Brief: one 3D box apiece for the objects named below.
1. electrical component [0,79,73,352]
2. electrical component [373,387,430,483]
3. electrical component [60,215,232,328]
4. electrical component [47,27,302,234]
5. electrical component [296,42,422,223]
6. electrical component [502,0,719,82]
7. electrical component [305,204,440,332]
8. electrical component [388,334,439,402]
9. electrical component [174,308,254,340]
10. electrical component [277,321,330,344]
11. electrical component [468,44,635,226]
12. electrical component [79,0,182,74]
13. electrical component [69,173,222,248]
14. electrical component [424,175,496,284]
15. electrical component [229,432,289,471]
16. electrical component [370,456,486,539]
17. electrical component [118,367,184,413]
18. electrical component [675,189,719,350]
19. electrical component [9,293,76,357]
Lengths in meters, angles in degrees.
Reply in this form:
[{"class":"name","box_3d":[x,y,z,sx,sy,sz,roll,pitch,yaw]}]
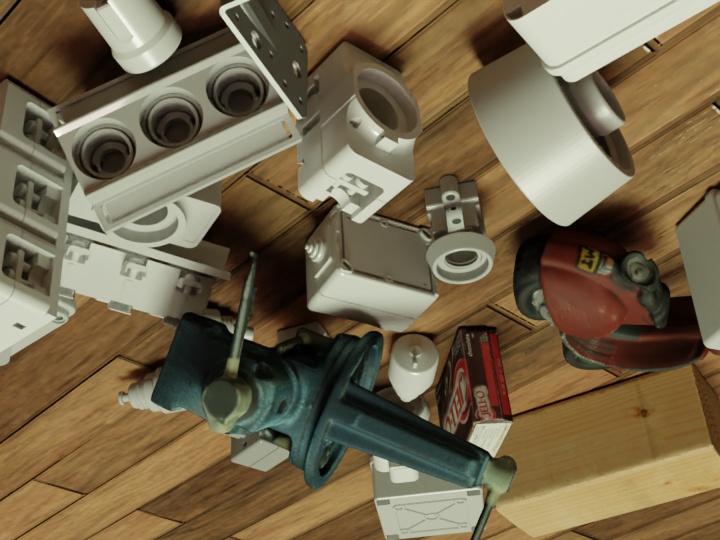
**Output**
[{"class":"electrical component","box_3d":[-0.226,-0.029,0.639,0.089,0.150,0.062,-28,139,29]},{"class":"electrical component","box_3d":[0.036,0.142,0.967,0.058,0.078,0.057,-6,125,2]},{"class":"electrical component","box_3d":[-0.161,-0.004,0.741,0.121,0.063,0.079,18,179,-27]},{"class":"electrical component","box_3d":[-0.105,-0.079,0.623,0.121,0.078,0.063,-26,172,-6]},{"class":"electrical component","box_3d":[-0.001,-0.084,0.636,0.050,0.089,0.056,23,136,-32]},{"class":"electrical component","box_3d":[0.133,-0.159,0.555,0.113,0.078,0.057,-28,135,29]},{"class":"electrical component","box_3d":[0.000,0.000,0.774,0.096,0.061,0.061,15,140,-24]},{"class":"electrical component","box_3d":[0.044,0.088,0.916,0.040,0.040,0.078,0,143,-5]},{"class":"electrical component","box_3d":[-0.115,0.048,0.853,0.061,0.035,0.035,7,143,-19]},{"class":"electrical component","box_3d":[-0.053,0.091,0.905,0.076,0.047,0.083,-15,142,14]},{"class":"electrical component","box_3d":[0.120,-0.087,0.632,0.060,0.108,0.108,-33,135,25]},{"class":"electrical component","box_3d":[-0.127,-0.138,0.594,0.040,0.040,0.046,-18,135,19]},{"class":"electrical component","box_3d":[-0.139,-0.053,0.694,0.089,0.055,0.050,16,139,-25]},{"class":"electrical component","box_3d":[0.069,-0.024,0.753,0.048,0.055,0.066,-10,143,9]},{"class":"electrical component","box_3d":[-0.100,0.129,0.938,0.077,0.065,0.047,24,136,-32]},{"class":"electrical component","box_3d":[0.071,0.225,1.092,0.109,0.056,0.108,-7,144,4]},{"class":"electrical component","box_3d":[-0.168,0.103,0.917,0.078,0.040,0.040,-12,143,11]},{"class":"electrical component","box_3d":[0.294,0.006,0.771,0.109,0.108,0.056,10,144,-19]},{"class":"electrical component","box_3d":[-0.277,0.012,0.769,0.109,0.056,0.109,-28,137,29]}]
